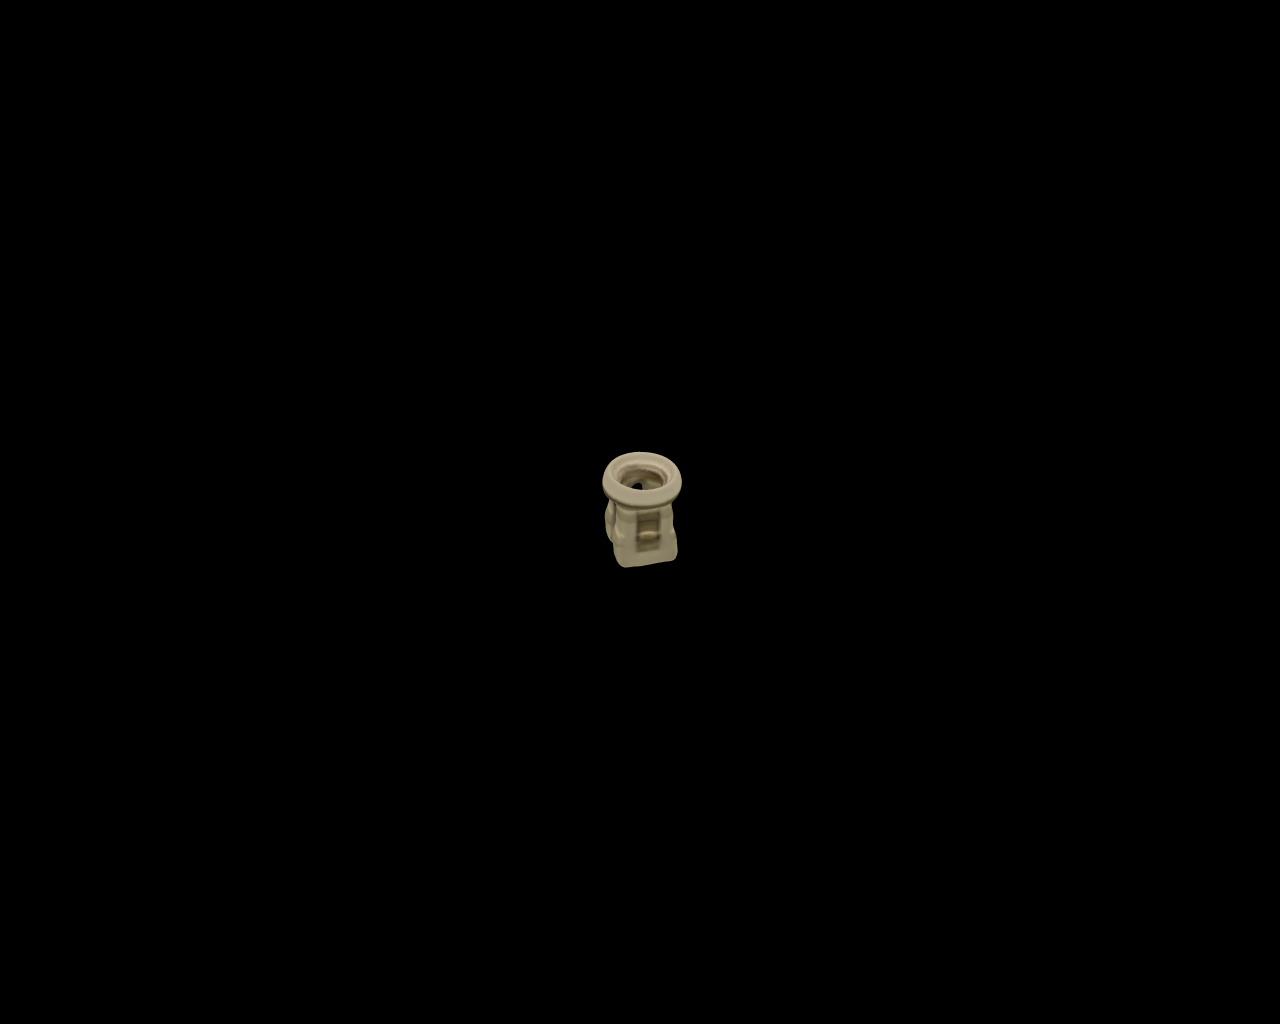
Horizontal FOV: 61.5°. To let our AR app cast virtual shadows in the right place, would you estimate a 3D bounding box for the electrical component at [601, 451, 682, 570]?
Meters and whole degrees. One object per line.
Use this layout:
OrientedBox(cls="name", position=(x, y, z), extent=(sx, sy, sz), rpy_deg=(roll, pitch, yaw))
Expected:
OrientedBox(cls="electrical component", position=(0.001, -0.003, 0.650), extent=(0.048, 0.055, 0.066), rpy_deg=(-8, 36, -11))
